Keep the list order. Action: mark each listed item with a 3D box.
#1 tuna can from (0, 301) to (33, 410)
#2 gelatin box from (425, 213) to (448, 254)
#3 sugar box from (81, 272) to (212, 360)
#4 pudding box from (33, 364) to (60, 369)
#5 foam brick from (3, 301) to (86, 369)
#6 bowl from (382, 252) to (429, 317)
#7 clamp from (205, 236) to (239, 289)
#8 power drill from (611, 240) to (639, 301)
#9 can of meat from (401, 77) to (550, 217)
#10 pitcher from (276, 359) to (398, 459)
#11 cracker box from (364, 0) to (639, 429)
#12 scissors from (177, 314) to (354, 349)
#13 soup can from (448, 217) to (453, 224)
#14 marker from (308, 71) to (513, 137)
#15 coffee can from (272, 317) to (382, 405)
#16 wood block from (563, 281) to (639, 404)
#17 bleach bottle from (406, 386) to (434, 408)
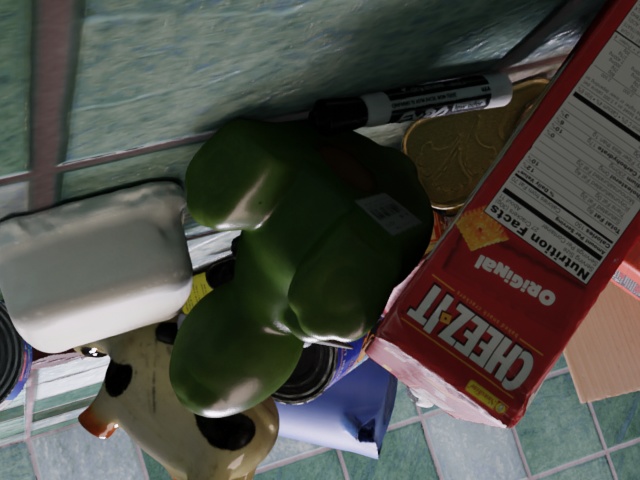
[{"bbox_3d":[-0.234,0.076,0.700,0.086,0.086,0.034,-17,173,-5],"label":"tuna can"},{"bbox_3d":[0.086,-0.002,0.828,0.030,0.089,0.073,-11,173,10],"label":"gelatin box"},{"bbox_3d":[-0.128,0.065,0.977,0.176,0.048,0.093,-23,170,23],"label":"sugar box"},{"bbox_3d":[-0.223,0.083,0.919,0.114,0.039,0.089,-22,170,23],"label":"pudding box"},{"bbox_3d":[-0.207,0.068,0.816,0.053,0.051,0.078,-20,171,22],"label":"foam brick"},{"bbox_3d":[0.121,0.028,0.709,0.162,0.055,0.162,-28,162,-10],"label":"bowl"},{"bbox_3d":[-0.006,0.001,0.841,0.171,0.039,0.120,-18,178,-10],"label":"clamp"},{"bbox_3d":[0.274,-0.047,0.760,0.187,0.057,0.184,-50,161,-2],"label":"power drill"},{"bbox_3d":[0.106,-0.053,0.658,0.102,0.057,0.084,-19,173,7],"label":"can of meat"},{"bbox_3d":[-0.041,0.131,1.087,0.243,0.145,0.149,9,161,7],"label":"pitcher"},{"bbox_3d":[0.110,-0.018,0.490,0.213,0.072,0.164,-54,174,-6],"label":"cracker box"},{"bbox_3d":[-0.035,0.066,0.747,0.096,0.016,0.201,2,170,9],"label":"scissors"},{"bbox_3d":[0.102,-0.001,0.941,0.102,0.068,0.069,-10,169,-37],"label":"soup can"},{"bbox_3d":[0.048,-0.071,0.553,0.120,0.020,0.020,-13,170,-28],"label":"marker"},{"bbox_3d":[0.000,0.070,0.922,0.103,0.103,0.140,-23,-179,31],"label":"coffee can"},{"bbox_3d":[0.243,0.021,0.892,0.090,0.206,0.091,-10,168,-43],"label":"wood block"},{"bbox_3d":[0.137,0.053,0.882,0.068,0.102,0.251,14,126,-17],"label":"bleach bottle"}]
